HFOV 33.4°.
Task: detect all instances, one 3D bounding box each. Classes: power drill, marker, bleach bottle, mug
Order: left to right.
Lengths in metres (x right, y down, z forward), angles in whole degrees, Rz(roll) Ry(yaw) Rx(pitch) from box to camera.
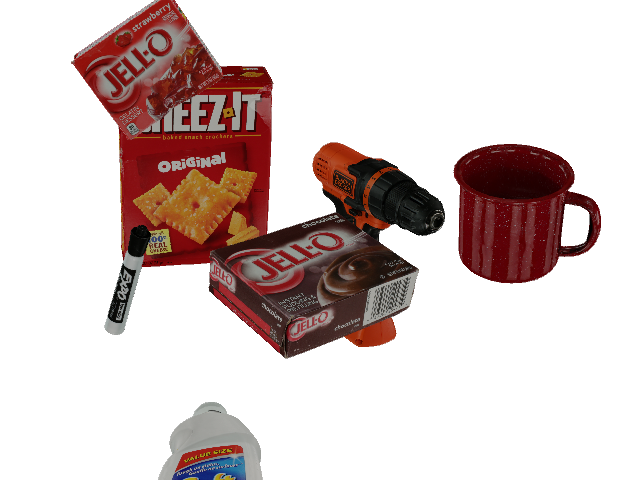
[{"bbox_3d":[-0.179,0.037,0.992,0.020,0.121,0.020,16,31,-10],"label":"marker"},{"bbox_3d":[-0.094,0.210,0.829,0.102,0.068,0.251,-3,27,-4],"label":"bleach bottle"},{"bbox_3d":[0.051,0.010,1.085,0.057,0.188,0.185,-8,27,-33],"label":"power drill"},{"bbox_3d":[0.163,-0.018,0.848,0.117,0.081,0.093,9,35,18],"label":"mug"}]

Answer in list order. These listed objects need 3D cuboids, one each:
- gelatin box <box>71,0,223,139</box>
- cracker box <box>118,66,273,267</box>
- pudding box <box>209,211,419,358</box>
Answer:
[{"bbox_3d":[-0.129,-0.130,0.799,0.089,0.073,0.030,-33,21,5],"label":"gelatin box"},{"bbox_3d":[-0.139,-0.080,1.176,0.164,0.214,0.072,-2,25,-13],"label":"cracker box"},{"bbox_3d":[-0.005,0.027,0.719,0.113,0.039,0.090,-16,38,-36],"label":"pudding box"}]
